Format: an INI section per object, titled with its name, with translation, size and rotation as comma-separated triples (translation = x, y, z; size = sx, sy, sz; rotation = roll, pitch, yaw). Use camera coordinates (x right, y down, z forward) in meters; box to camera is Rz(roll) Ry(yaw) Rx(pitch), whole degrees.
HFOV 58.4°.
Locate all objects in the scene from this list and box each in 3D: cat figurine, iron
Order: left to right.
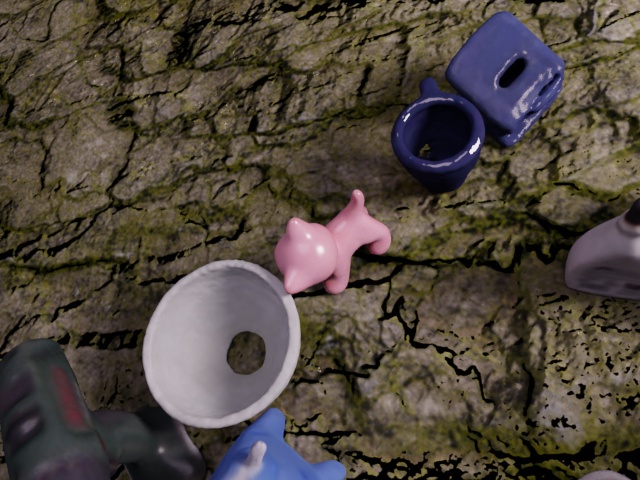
[iron]
translation = -0.096, 0.272, 0.484
size = 0.118, 0.142, 0.258
rotation = 32, 80, 25
[cat figurine]
translation = 0.005, 0.002, 0.583
size = 0.128, 0.118, 0.067
rotation = -46, 63, -6

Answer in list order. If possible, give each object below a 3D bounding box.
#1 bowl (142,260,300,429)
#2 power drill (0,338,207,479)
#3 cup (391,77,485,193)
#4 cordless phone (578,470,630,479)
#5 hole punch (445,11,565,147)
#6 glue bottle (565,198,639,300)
[bowl]
translation = -0.090, 0.110, 0.589
size = 0.167, 0.075, 0.167
rotation = -6, 66, 14
[power drill]
translation = -0.188, 0.193, 0.507
size = 0.075, 0.209, 0.229
rotation = -41, 63, -3
[cup]
translation = 0.124, -0.102, 0.605
size = 0.091, 0.095, 0.117
rotation = -11, 65, 12
[cordless phone]
translation = 0.191, 0.231, 0.394
size = 0.147, 0.185, 0.094
rotation = -41, 63, -4
[hole punch]
translation = 0.201, -0.174, 0.616
size = 0.100, 0.091, 0.109
rotation = 38, 82, 26
[glue bottle]
translation = 0.254, 0.006, 0.478
size = 0.078, 0.173, 0.037
rotation = 10, 71, 20
